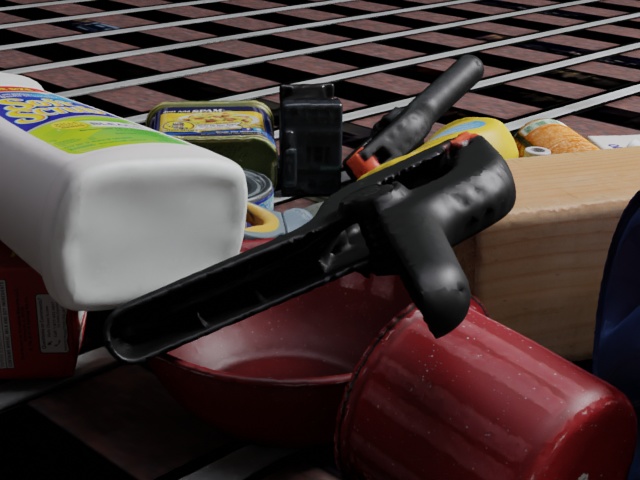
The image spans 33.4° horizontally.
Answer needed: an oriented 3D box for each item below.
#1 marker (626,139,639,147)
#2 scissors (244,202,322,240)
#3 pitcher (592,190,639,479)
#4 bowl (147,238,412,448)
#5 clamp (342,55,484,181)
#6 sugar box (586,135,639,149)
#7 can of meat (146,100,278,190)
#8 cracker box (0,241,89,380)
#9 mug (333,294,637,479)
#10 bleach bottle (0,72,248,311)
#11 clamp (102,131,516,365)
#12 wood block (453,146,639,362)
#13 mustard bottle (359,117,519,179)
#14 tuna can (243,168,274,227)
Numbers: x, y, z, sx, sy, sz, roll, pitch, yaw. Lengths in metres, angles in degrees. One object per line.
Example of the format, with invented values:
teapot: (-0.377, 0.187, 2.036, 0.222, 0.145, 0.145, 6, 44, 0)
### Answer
marker: (0.260, -0.029, 0.727, 0.121, 0.020, 0.020, 37, 34, 19)
scissors: (-0.004, 0.001, 0.678, 0.096, 0.016, 0.201, 42, 20, 24)
pitcher: (0.242, 0.051, 0.445, 0.243, 0.145, 0.149, 5, 51, 0)
bowl: (-0.014, 0.052, 0.510, 0.162, 0.055, 0.162, 1, 21, -1)
clamp: (0.070, -0.091, 0.838, 0.039, 0.120, 0.171, 43, 27, -5)
sugar box: (0.298, -0.049, 0.806, 0.176, 0.048, 0.093, -4, 23, -5)
can of meat: (-0.082, -0.067, 0.811, 0.102, 0.057, 0.084, -2, 24, -6)
cracker box: (-0.230, 0.015, 0.573, 0.213, 0.072, 0.164, -2, 22, -6)
mug: (0.058, 0.085, 0.406, 0.117, 0.093, 0.082, -44, 47, -19)
bleach bottle: (-0.149, -0.043, 0.534, 0.102, 0.068, 0.251, -8, 24, -42)
clamp: (0.032, -0.003, 0.450, 0.165, 0.036, 0.209, -5, 19, 43)
wood block: (0.160, 0.004, 0.591, 0.205, 0.090, 0.091, -7, 22, -15)
mustard bottle: (0.086, -0.046, 0.742, 0.096, 0.058, 0.191, -28, 4, 32)
tuna can: (-0.074, -0.023, 0.729, 0.086, 0.034, 0.086, 1, 21, -1)
